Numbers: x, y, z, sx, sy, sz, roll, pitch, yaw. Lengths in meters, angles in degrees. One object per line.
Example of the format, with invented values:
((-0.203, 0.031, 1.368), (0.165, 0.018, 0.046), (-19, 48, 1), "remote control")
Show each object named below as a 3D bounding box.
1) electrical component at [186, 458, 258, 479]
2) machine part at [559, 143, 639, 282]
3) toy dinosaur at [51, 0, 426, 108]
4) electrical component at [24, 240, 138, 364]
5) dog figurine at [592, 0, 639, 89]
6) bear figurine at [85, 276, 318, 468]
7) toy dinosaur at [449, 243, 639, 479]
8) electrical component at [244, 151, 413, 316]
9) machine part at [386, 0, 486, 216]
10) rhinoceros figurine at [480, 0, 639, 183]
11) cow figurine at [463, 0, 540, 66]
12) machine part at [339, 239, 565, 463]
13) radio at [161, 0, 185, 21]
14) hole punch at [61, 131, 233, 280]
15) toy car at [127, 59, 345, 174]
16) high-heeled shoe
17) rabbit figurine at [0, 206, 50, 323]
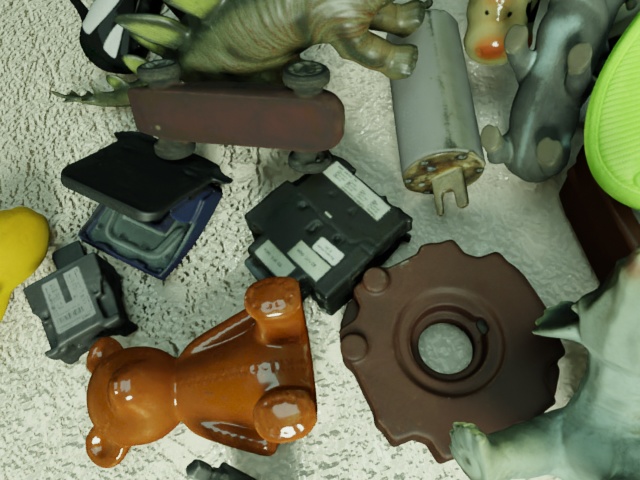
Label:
((-0.050, 0.202, 0.389), (0.078, 0.102, 0.045), (14, 63, 40), "electrical component")
((0.324, -0.025, 0.442), (0.201, 0.087, 0.201), (-15, 66, -1), "machine part")
((-0.073, -0.191, 0.504), (0.472, 0.198, 0.105), (-20, 49, 33), "toy dinosaur")
((-0.227, 0.047, 0.502), (0.075, 0.047, 0.119), (-26, 68, -5), "electrical component")
((0.320, -0.246, 0.543), (0.172, 0.121, 0.190), (1, 53, 4), "dog figurine")
((-0.102, 0.108, 0.418), (0.196, 0.131, 0.120), (-5, 66, -1), "bear figurine")
((0.218, 0.188, 0.336), (0.192, 0.131, 0.404), (-21, 92, -19), "toy dinosaur")
((-0.001, -0.001, 0.488), (0.134, 0.058, 0.115), (-40, 66, -10), "electrical component")
((0.108, -0.135, 0.521), (0.079, 0.079, 0.243), (-6, 66, 5), "machine part")
((0.208, -0.141, 0.455), (0.073, 0.112, 0.190), (25, 106, 41), "rhinoceros figurine")
((0.185, -0.252, 0.531), (0.086, 0.127, 0.195), (9, 64, 19), "cow figurine")
((0.104, 0.086, 0.438), (0.179, 0.056, 0.179), (-2, 67, 5), "machine part")
((-0.077, -0.334, 0.604), (0.131, 0.073, 0.229), (16, 65, 51), "radio")
((-0.166, -0.036, 0.519), (0.142, 0.092, 0.116), (22, 42, 18), "hole punch")
((-0.075, -0.113, 0.477), (0.202, 0.089, 0.053), (7, 38, 17), "toy car")
((-0.187, -0.303, 0.633), (0.249, 0.086, 0.145), (-42, 71, -6), "high-heeled shoe")
((-0.343, 0.019, 0.497), (0.173, 0.121, 0.162), (-10, 68, -18), "rabbit figurine")
